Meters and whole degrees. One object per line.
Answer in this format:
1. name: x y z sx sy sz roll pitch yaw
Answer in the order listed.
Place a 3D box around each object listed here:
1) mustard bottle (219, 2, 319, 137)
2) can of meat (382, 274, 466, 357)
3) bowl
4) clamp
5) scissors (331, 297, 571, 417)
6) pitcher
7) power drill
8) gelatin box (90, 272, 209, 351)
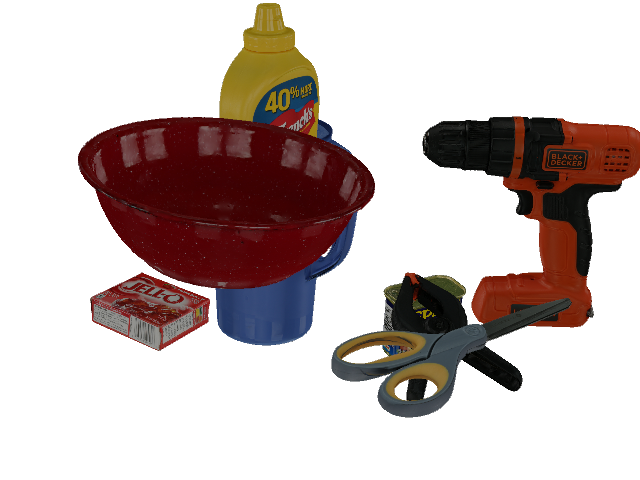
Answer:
1. mustard bottle: -0.040 -0.096 0.867 0.058 0.192 0.096 19 31 38
2. can of meat: 0.127 0.099 1.334 0.101 0.084 0.058 -12 30 -27
3. bowl: -0.053 -0.017 0.592 0.162 0.055 0.162 6 24 -3
4. clamp: 0.131 0.101 1.093 0.120 0.171 0.039 1 -44 -14
5. scissors: 0.109 0.081 0.757 0.201 0.016 0.096 -8 32 -14
6. pitcher: -0.049 -0.011 1.161 0.144 0.243 0.149 -4 22 -17
7. power drill: 0.177 -0.017 0.931 0.184 0.188 0.057 3 27 4
8. gelatin box: -0.163 0.066 1.018 0.089 0.030 0.073 19 28 29
